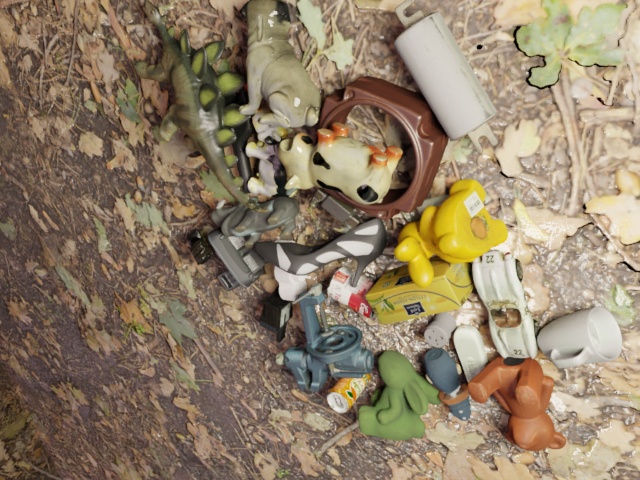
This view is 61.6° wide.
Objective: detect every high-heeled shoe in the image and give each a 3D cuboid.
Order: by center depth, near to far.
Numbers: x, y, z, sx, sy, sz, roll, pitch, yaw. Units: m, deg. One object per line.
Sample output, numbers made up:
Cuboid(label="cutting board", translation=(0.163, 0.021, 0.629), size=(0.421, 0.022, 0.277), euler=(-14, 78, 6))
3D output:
Cuboid(label="high-heeled shoe", translation=(-0.002, -0.003, 1.012), size=(0.249, 0.086, 0.145), euler=(18, 102, 13))

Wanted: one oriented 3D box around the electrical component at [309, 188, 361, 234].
Cuboid(label="electrical component", translation=(0.026, -0.058, 0.958), size=(0.102, 0.078, 0.045), euler=(36, 118, -6))

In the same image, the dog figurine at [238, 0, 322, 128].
Cuboid(label="dog figurine", translation=(-0.059, -0.291, 0.874), size=(0.173, 0.121, 0.190), euler=(22, 125, 29))

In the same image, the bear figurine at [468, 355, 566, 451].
Cuboid(label="bear figurine", translation=(0.347, 0.302, 0.934), size=(0.120, 0.132, 0.195), euler=(-4, 107, 38))

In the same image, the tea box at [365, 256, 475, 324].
Cuboid(label="tea box", translation=(0.177, 0.084, 0.947), size=(0.170, 0.098, 0.068), euler=(-20, 104, 39))

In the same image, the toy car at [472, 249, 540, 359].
Cuboid(label="toy car", translation=(0.310, 0.108, 0.893), size=(0.074, 0.056, 0.201), euler=(-9, 111, 38))

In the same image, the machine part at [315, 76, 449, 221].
Cuboid(label="machine part", translation=(0.093, -0.147, 0.880), size=(0.202, 0.087, 0.200), euler=(29, 129, 20))

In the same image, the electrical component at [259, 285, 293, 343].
Cuboid(label="electrical component", translation=(-0.096, 0.170, 1.207), size=(0.048, 0.075, 0.119), euler=(24, 130, 21))

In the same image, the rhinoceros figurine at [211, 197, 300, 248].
Cuboid(label="rhinoceros figurine", translation=(-0.135, -0.049, 1.085), size=(0.190, 0.112, 0.073), euler=(-7, 146, 24))

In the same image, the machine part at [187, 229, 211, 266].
Cuboid(label="machine part", translation=(-0.276, 0.019, 1.230), size=(0.139, 0.039, 0.084), euler=(-156, 46, -74))

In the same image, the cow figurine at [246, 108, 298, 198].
Cuboid(label="cow figurine", translation=(-0.084, -0.159, 1.009), size=(0.098, 0.068, 0.167), euler=(17, 128, 20))

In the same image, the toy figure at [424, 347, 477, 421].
Cuboid(label="toy figure", translation=(0.252, 0.279, 1.034), size=(0.064, 0.058, 0.154), euler=(-12, 113, 45))

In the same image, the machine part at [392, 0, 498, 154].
Cuboid(label="machine part", translation=(0.180, -0.233, 0.774), size=(0.079, 0.079, 0.243), euler=(-28, 99, 42))

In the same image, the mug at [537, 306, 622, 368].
Cuboid(label="mug", translation=(0.395, 0.162, 0.838), size=(0.081, 0.109, 0.107), euler=(49, 146, -6))

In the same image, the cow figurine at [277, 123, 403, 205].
Cuboid(label="cow figurine", translation=(0.019, -0.113, 0.843), size=(0.195, 0.085, 0.127), euler=(25, 121, 21))

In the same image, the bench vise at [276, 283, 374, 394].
Cuboid(label="bench vise", translation=(-0.004, 0.201, 1.121), size=(0.224, 0.129, 0.240), euler=(1, 113, 36))

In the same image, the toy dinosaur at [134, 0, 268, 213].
Cuboid(label="toy dinosaur", translation=(-0.225, -0.245, 1.002), size=(0.199, 0.105, 0.471), euler=(-26, 86, 41))

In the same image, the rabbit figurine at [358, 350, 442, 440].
Cuboid(label="rabbit figurine", translation=(0.157, 0.311, 1.083), size=(0.159, 0.121, 0.170), euler=(9, 106, 38))

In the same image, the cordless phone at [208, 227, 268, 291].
Cuboid(label="cordless phone", translation=(-0.208, 0.046, 1.217), size=(0.146, 0.089, 0.184), euler=(55, 148, -4))

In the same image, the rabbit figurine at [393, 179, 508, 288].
Cuboid(label="rabbit figurine", translation=(0.190, 0.002, 0.872), size=(0.121, 0.162, 0.173), euler=(51, 151, -16))
